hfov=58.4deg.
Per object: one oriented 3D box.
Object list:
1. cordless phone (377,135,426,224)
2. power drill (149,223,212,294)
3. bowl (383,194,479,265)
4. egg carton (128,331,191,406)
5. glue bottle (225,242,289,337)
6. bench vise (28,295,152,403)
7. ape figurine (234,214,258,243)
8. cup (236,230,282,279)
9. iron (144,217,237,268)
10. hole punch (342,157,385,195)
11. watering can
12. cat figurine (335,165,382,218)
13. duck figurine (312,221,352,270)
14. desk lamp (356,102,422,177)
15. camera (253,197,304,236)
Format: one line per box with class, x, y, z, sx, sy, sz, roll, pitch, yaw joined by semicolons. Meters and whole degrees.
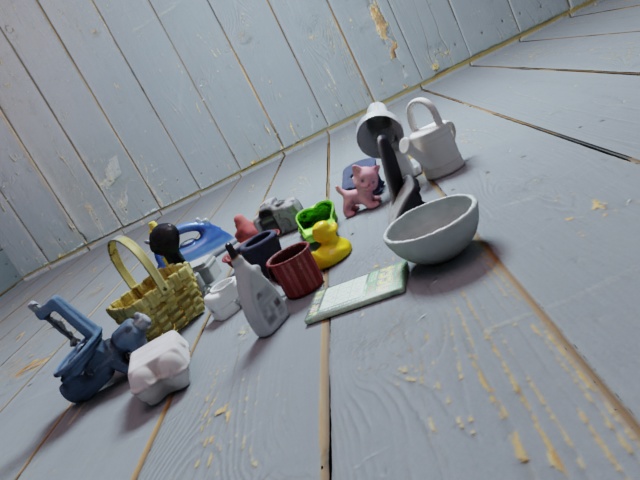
cordless phone;0.151;-0.116;1.160;0.094;0.185;0.147;-24;16;9
power drill;-0.342;0.050;1.384;0.076;0.209;0.229;-34;17;-23
bowl;0.192;-0.007;0.945;0.167;0.075;0.167;-25;16;8
egg carton;-0.274;0.218;0.991;0.107;0.069;0.150;-30;16;-10
glue bottle;-0.118;0.079;0.990;0.037;0.173;0.078;-14;20;38
bench vise;-0.440;0.180;1.104;0.208;0.220;0.121;-33;17;-21
ape figurine;-0.220;-0.035;1.680;0.078;0.092;0.076;-30;16;-11
cup;-0.130;0.041;1.280;0.117;0.095;0.092;-18;18;29
iron;-0.393;0.007;1.735;0.258;0.141;0.118;-30;16;-13
hole punch;0.113;-0.162;1.548;0.108;0.091;0.101;-20;17;24
watering can;0.265;-0.250;1.389;0.100;0.194;0.173;-15;20;36
cat figurine;0.099;-0.133;1.426;0.127;0.118;0.067;-20;17;22
duck figurine;0.011;0.004;1.186;0.077;0.086;0.105;-9;24;48
desk lamp;0.178;-0.254;1.507;0.117;0.214;0.203;-22;16;17
camera;-0.108;-0.081;1.629;0.143;0.101;0.137;-21;17;21
